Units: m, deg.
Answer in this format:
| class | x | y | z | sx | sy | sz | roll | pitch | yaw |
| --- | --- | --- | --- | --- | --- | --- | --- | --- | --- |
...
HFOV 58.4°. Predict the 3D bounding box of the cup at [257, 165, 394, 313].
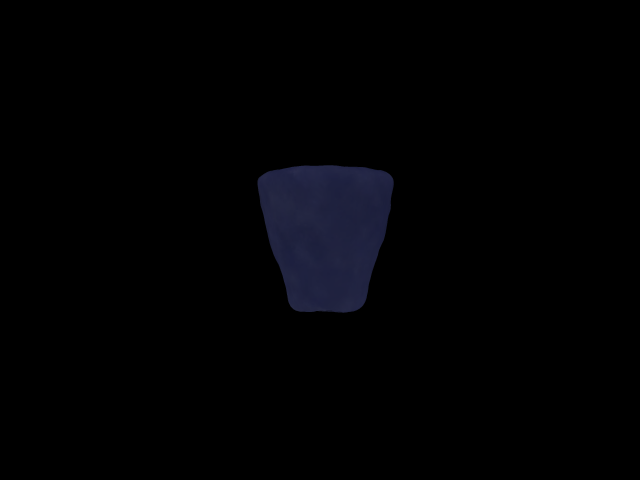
| class | x | y | z | sx | sy | sz | roll | pitch | yaw |
| --- | --- | --- | --- | --- | --- | --- | --- | --- | --- |
| cup | 0.004 | 0.001 | 0.400 | 0.091 | 0.095 | 0.118 | 0 | 0 | 0 |
